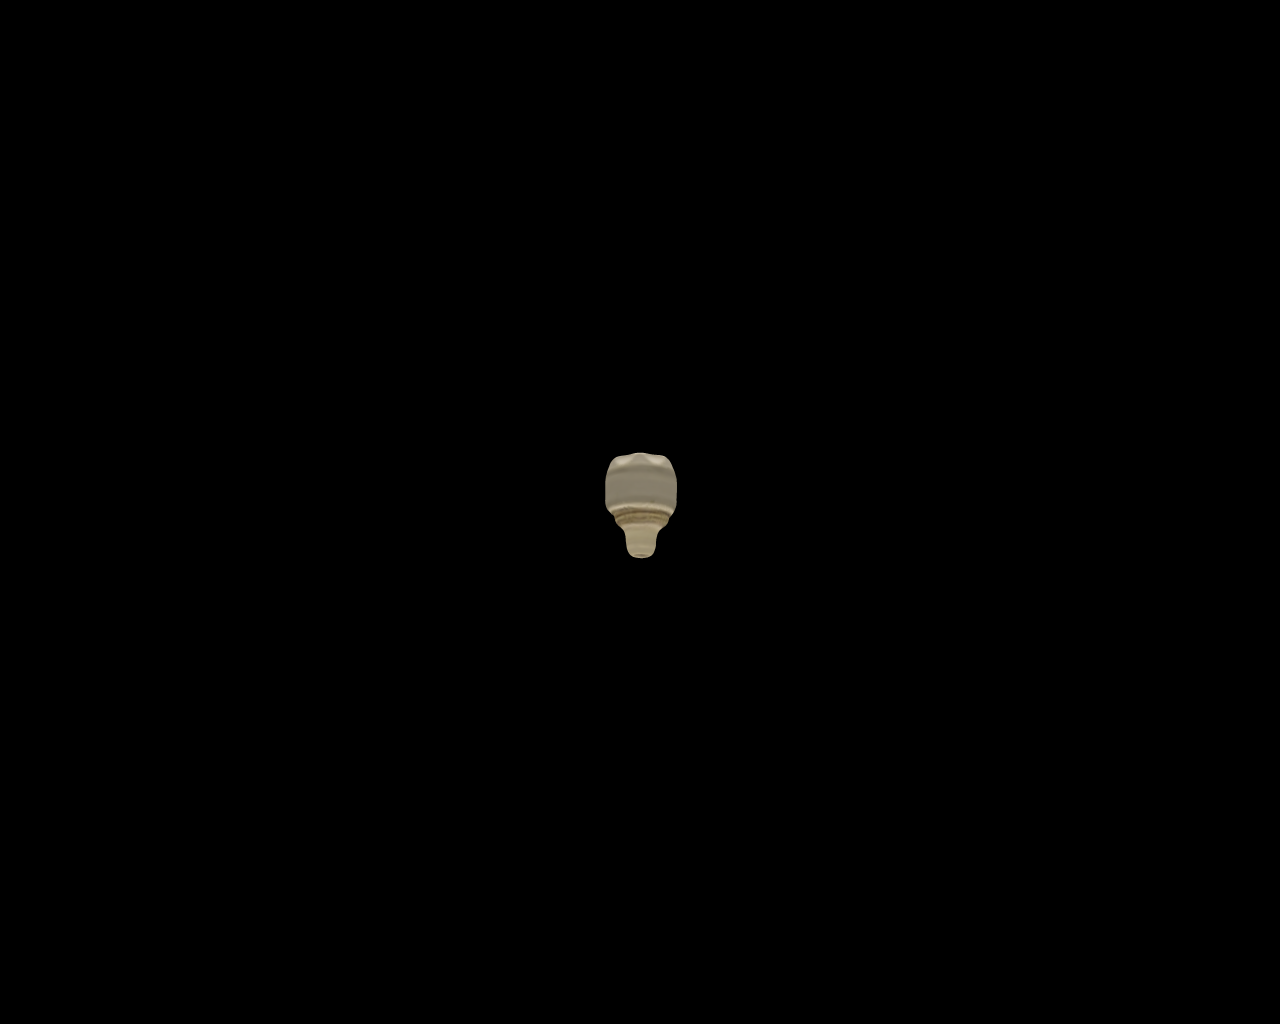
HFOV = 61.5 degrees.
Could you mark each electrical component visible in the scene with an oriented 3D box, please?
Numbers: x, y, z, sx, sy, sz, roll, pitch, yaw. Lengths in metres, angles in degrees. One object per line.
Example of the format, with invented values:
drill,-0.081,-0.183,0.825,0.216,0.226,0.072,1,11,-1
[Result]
electrical component,0.001,-0.003,0.650,0.043,0.062,0.043,0,-15,0
